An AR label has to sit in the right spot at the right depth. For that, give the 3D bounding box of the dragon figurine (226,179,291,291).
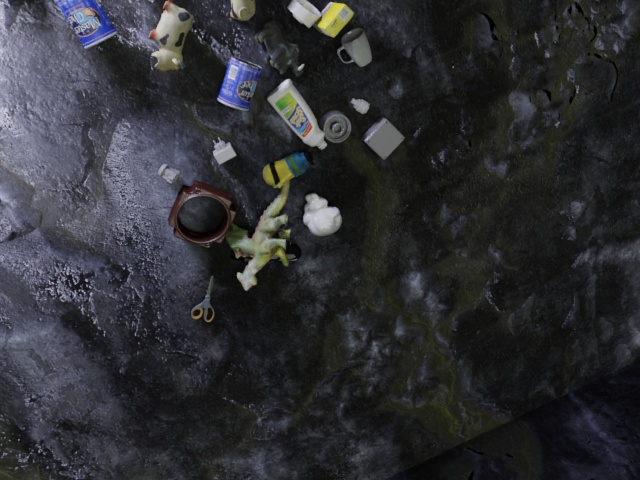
[{"bbox_3d":[-0.219,-0.026,1.806,0.243,0.121,0.415,-1,77,8],"label":"dragon figurine"}]

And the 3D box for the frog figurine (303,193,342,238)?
[{"bbox_3d":[0.006,-0.094,1.860,0.137,0.126,0.156,-6,130,9],"label":"frog figurine"}]
